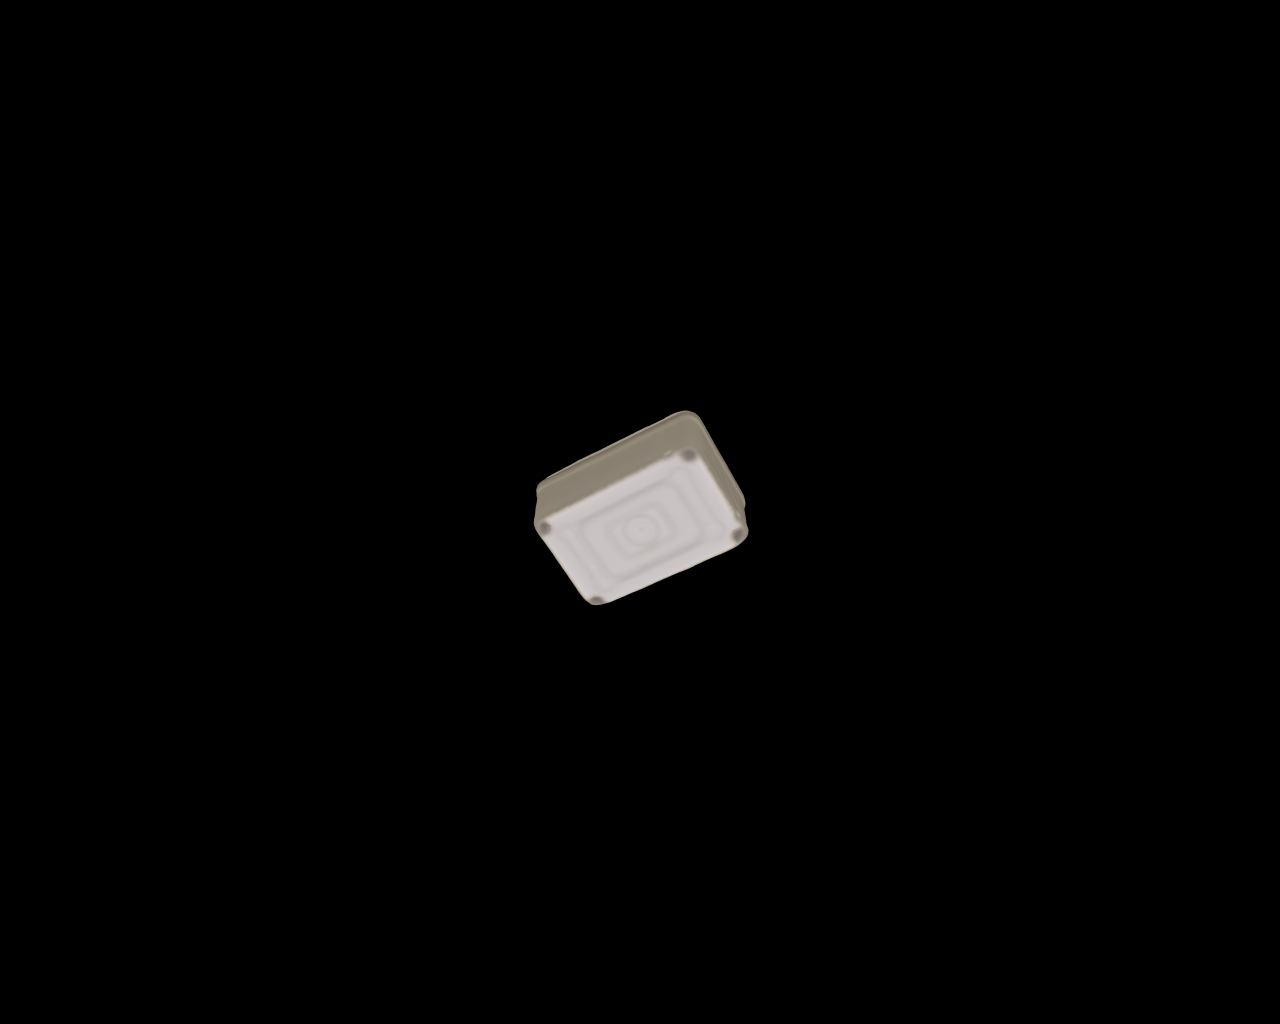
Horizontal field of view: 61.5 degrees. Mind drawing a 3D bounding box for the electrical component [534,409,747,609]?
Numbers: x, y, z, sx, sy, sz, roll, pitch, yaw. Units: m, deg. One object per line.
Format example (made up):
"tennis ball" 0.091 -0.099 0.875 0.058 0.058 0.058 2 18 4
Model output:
"electrical component" 0.001 -0.003 0.650 0.113 0.078 0.057 -25 27 14
